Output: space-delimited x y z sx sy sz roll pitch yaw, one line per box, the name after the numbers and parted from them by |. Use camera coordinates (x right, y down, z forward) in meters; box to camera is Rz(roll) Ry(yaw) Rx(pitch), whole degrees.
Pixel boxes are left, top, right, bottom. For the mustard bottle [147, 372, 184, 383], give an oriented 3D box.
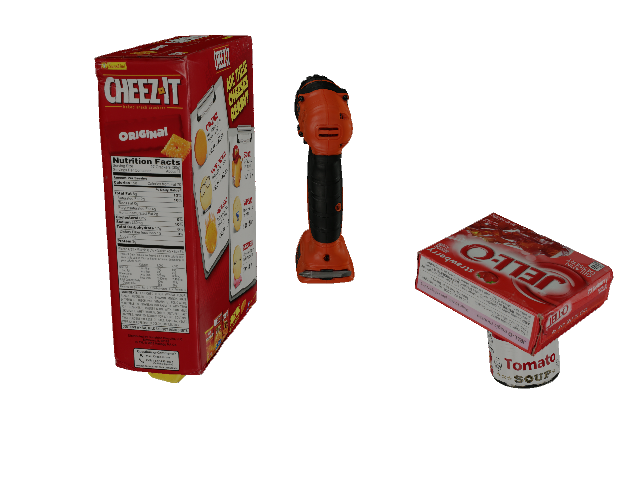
-0.124 0.064 1.137 0.058 0.096 0.191 10 29 19 | mustard bottle

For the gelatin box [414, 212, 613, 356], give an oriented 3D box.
0.112 0.022 0.621 0.073 0.030 0.089 -25 41 -38 | gelatin box

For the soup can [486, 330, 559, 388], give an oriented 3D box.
0.191 0.081 1.015 0.068 0.102 0.068 -8 22 3 | soup can

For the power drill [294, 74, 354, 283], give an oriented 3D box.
0.001 -0.064 1.056 0.057 0.188 0.184 -2 19 -1 | power drill

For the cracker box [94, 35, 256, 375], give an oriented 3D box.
-0.097 -0.033 0.762 0.072 0.214 0.164 2 15 10 | cracker box
